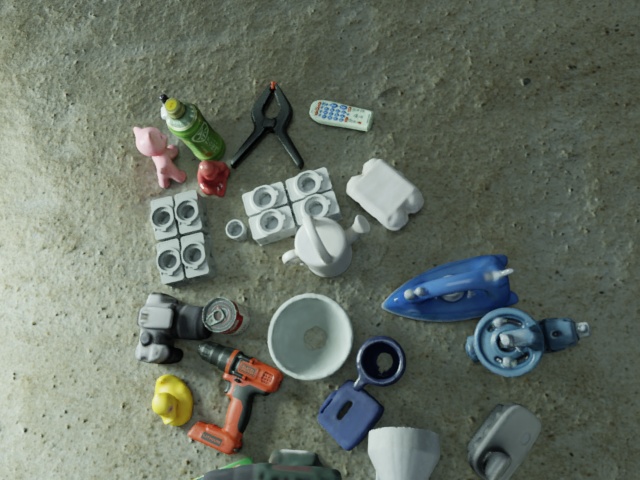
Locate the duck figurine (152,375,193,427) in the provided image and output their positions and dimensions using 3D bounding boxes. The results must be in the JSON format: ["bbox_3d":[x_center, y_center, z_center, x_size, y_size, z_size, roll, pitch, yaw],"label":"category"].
[{"bbox_3d":[-0.302,0.319,1.134,0.077,0.086,0.104,-23,74,3],"label":"duck figurine"}]

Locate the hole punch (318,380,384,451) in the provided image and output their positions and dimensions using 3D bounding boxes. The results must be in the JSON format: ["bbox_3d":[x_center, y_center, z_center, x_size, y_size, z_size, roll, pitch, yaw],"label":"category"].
[{"bbox_3d":[0.054,0.327,1.074,0.101,0.091,0.109,37,85,15],"label":"hole punch"}]

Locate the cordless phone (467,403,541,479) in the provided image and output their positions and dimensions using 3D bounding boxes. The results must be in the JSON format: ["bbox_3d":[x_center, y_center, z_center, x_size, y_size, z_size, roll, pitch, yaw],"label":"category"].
[{"bbox_3d":[0.322,0.353,0.977,0.094,0.185,0.148,33,84,15],"label":"cordless phone"}]

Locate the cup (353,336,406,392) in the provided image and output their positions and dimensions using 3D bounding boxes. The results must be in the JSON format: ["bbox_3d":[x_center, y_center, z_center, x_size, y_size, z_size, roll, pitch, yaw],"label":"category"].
[{"bbox_3d":[0.109,0.241,1.084,0.091,0.095,0.118,41,86,16],"label":"cup"}]

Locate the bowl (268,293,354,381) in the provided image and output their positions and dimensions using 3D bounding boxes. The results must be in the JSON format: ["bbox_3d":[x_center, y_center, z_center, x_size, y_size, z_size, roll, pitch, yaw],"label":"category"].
[{"bbox_3d":[-0.014,0.192,1.125,0.167,0.075,0.167,-2,76,8],"label":"bowl"}]

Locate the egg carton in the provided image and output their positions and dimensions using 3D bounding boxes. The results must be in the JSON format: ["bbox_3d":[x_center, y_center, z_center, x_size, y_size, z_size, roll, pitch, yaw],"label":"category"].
[{"bbox_3d":[0.134,-0.095,1.173,0.150,0.069,0.107,41,86,15],"label":"egg carton"}]

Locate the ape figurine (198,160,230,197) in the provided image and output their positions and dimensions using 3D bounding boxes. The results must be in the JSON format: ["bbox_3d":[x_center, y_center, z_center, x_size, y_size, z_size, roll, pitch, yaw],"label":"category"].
[{"bbox_3d":[-0.234,-0.142,1.230,0.078,0.092,0.076,-40,74,-2],"label":"ape figurine"}]

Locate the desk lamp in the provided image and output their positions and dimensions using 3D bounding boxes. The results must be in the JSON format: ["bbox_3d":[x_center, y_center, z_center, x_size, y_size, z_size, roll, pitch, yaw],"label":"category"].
[{"bbox_3d":[0.143,0.417,0.975,0.117,0.214,0.203,0,77,9],"label":"desk lamp"}]

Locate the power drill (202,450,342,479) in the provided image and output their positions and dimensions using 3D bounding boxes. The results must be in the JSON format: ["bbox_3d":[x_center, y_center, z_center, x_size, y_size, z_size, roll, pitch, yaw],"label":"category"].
[{"bbox_3d":[-0.071,0.422,1.010,0.229,0.208,0.075,-1,76,9],"label":"power drill"}]

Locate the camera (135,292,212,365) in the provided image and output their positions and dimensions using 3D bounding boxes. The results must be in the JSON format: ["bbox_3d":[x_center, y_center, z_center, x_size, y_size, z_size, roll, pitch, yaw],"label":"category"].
[{"bbox_3d":[-0.293,0.181,1.158,0.136,0.101,0.143,3,77,10],"label":"camera"}]

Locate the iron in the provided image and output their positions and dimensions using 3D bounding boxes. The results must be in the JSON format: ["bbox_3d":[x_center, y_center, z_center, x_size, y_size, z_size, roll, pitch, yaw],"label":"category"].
[{"bbox_3d":[0.239,0.093,1.075,0.258,0.141,0.118,-13,75,6],"label":"iron"}]

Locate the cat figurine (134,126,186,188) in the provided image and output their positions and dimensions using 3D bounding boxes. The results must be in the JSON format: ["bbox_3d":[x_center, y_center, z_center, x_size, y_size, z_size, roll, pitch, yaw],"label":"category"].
[{"bbox_3d":[-0.355,-0.190,1.247,0.067,0.118,0.127,-23,74,3],"label":"cat figurine"}]

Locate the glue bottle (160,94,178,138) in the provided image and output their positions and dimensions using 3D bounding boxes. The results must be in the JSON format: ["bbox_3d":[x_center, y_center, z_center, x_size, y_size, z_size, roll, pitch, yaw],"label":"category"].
[{"bbox_3d":[-0.304,-0.269,1.229,0.078,0.173,0.037,-11,75,7],"label":"glue bottle"}]

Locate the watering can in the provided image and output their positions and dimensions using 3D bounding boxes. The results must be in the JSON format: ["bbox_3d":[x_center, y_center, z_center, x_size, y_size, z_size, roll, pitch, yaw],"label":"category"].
[{"bbox_3d":[0.009,0.002,1.105,0.173,0.194,0.100,-44,74,-3],"label":"watering can"}]

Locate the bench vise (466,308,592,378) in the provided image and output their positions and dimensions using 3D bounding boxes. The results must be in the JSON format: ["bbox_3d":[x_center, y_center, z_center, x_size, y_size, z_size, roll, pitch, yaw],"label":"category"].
[{"bbox_3d":[0.363,0.160,0.999,0.207,0.220,0.121,-28,74,2],"label":"bench vise"}]
